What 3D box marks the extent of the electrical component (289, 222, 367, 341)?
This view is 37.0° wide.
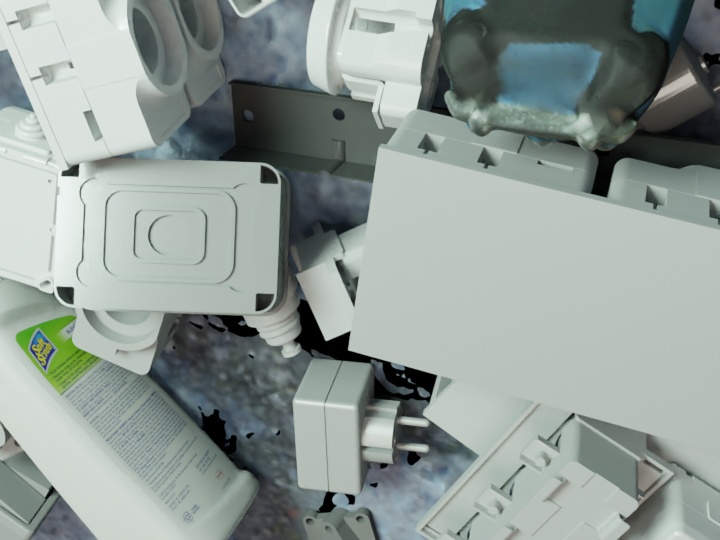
[{"bbox_3d":[0.000,0.000,0.580,0.064,0.081,0.042,-23,113,-1],"label":"electrical component"}]

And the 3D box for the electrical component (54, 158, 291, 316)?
[{"bbox_3d":[-0.094,-0.016,0.554,0.113,0.057,0.078,2,89,0],"label":"electrical component"}]

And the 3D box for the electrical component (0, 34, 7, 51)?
[{"bbox_3d":[-0.225,-0.116,0.581,0.138,0.052,0.073,-8,115,18],"label":"electrical component"}]

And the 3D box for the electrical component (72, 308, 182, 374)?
[{"bbox_3d":[-0.129,0.009,0.624,0.050,0.055,0.089,23,121,1],"label":"electrical component"}]

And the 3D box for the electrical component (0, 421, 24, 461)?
[{"bbox_3d":[-0.233,0.091,0.681,0.047,0.076,0.065,-27,109,25],"label":"electrical component"}]

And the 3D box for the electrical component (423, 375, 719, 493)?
[{"bbox_3d":[0.144,0.084,0.594,0.186,0.060,0.105,36,120,-7],"label":"electrical component"}]

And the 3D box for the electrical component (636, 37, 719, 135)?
[{"bbox_3d":[0.134,-0.082,0.518,0.078,0.040,0.040,-29,108,26],"label":"electrical component"}]

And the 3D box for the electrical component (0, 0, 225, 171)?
[{"bbox_3d":[-0.128,-0.156,0.504,0.060,0.105,0.186,-10,115,18],"label":"electrical component"}]

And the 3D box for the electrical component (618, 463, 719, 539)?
[{"bbox_3d":[0.158,0.162,0.560,0.062,0.061,0.096,33,121,-5],"label":"electrical component"}]

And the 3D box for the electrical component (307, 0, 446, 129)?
[{"bbox_3d":[0.009,-0.110,0.519,0.057,0.058,0.078,11,79,12],"label":"electrical component"}]

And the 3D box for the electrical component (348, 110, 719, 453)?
[{"bbox_3d":[0.098,0.002,0.485,0.186,0.060,0.105,15,122,10],"label":"electrical component"}]

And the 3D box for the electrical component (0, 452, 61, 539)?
[{"bbox_3d":[-0.254,0.143,0.724,0.096,0.061,0.061,38,120,-8],"label":"electrical component"}]

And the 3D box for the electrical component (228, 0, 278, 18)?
[{"bbox_3d":[-0.034,-0.190,0.491,0.109,0.056,0.108,-25,110,24],"label":"electrical component"}]

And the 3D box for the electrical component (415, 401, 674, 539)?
[{"bbox_3d":[0.092,0.128,0.557,0.079,0.063,0.121,33,121,-5],"label":"electrical component"}]

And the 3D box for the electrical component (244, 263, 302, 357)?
[{"bbox_3d":[-0.054,0.015,0.617,0.040,0.040,0.078,-14,114,21],"label":"electrical component"}]

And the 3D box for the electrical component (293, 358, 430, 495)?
[{"bbox_3d":[0.004,0.095,0.642,0.077,0.047,0.065,5,119,12],"label":"electrical component"}]

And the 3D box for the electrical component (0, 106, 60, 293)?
[{"bbox_3d":[-0.182,-0.047,0.603,0.062,0.061,0.096,18,121,4],"label":"electrical component"}]
